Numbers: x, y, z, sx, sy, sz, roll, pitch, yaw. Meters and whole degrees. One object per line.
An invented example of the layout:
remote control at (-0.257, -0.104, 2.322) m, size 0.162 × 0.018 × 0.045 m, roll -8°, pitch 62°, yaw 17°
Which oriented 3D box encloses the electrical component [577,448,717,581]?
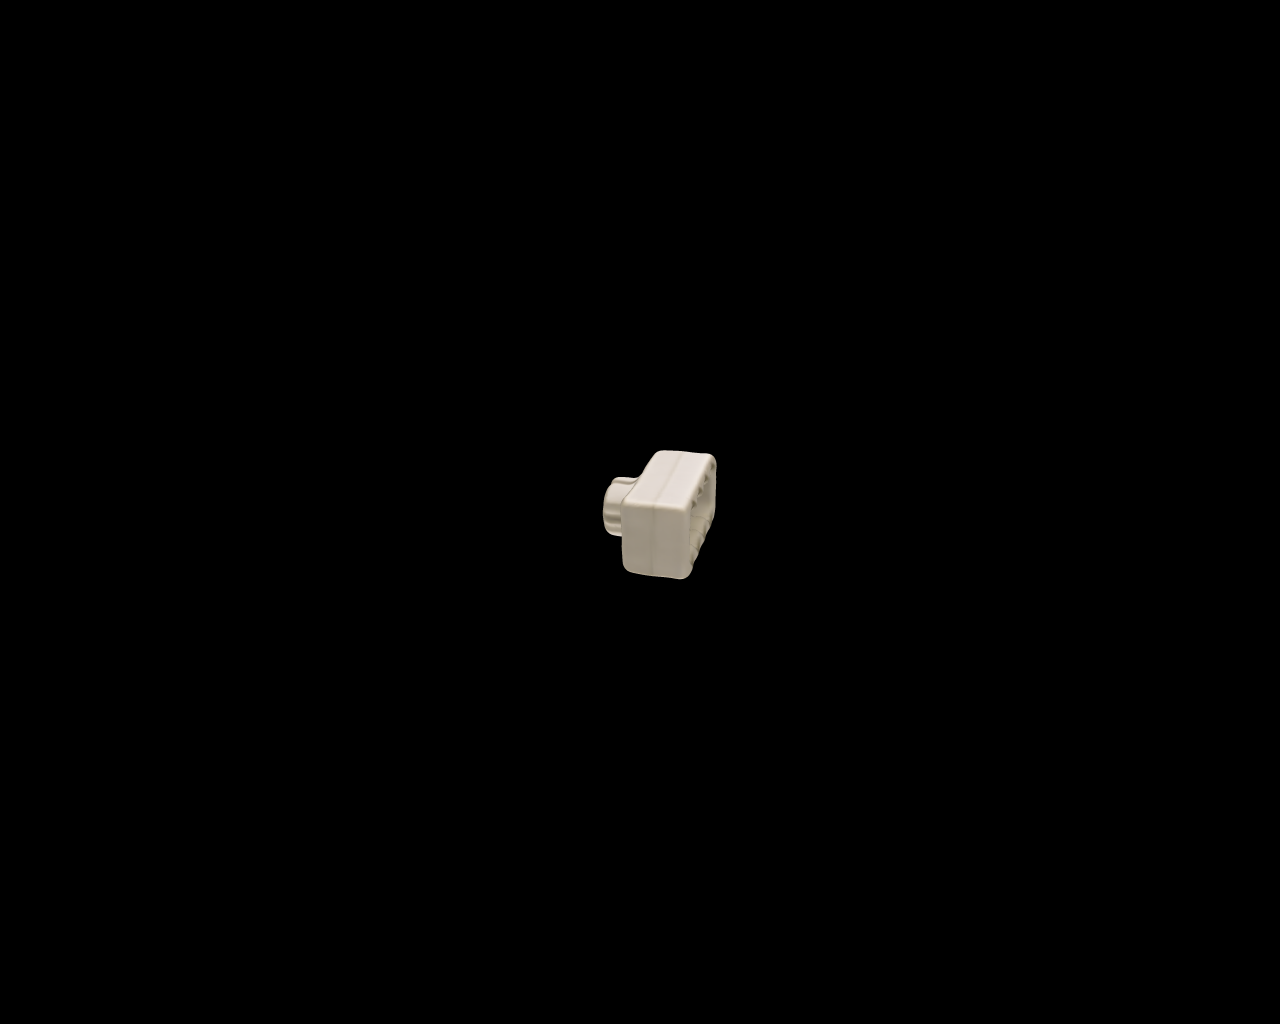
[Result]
electrical component at (0.001, -0.003, 0.650) m, size 0.076 × 0.047 × 0.083 m, roll 7°, pitch 27°, yaw 14°
